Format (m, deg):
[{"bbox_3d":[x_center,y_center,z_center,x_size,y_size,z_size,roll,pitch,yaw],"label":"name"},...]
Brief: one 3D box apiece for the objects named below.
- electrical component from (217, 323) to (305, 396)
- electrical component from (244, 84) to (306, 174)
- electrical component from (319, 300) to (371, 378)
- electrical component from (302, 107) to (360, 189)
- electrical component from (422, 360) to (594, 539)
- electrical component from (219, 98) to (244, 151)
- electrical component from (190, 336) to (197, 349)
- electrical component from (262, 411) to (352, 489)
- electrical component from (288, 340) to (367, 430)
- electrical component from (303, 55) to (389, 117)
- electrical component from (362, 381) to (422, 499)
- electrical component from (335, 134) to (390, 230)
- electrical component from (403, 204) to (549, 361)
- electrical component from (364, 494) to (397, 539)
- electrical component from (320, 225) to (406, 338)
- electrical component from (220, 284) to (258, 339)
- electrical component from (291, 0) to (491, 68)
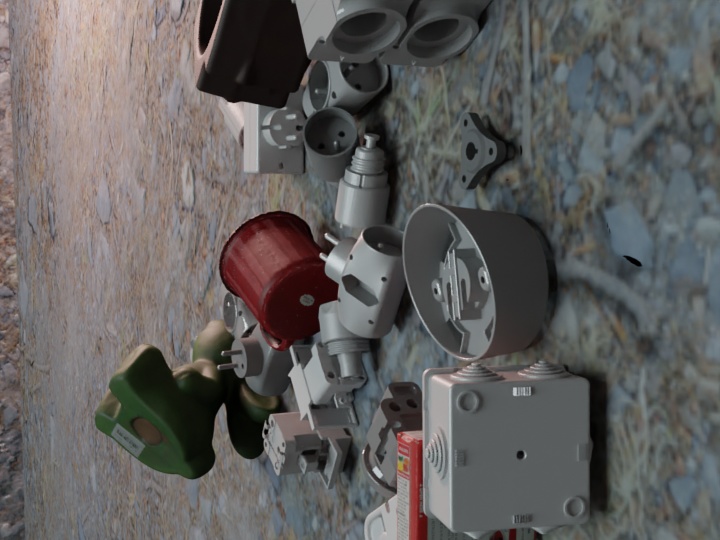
[{"bbox_3d":[-0.095,0.081,1.012,0.043,0.079,0.077,59,142,37],"label":"electrical component"},{"bbox_3d":[-0.072,-0.130,0.988,0.076,0.047,0.083,-169,79,-64],"label":"electrical component"},{"bbox_3d":[-0.010,0.056,0.873,0.043,0.043,0.062,154,111,-62],"label":"electrical component"},{"bbox_3d":[-0.021,-0.095,0.872,0.081,0.043,0.043,77,-178,-72],"label":"electrical component"},{"bbox_3d":[0.085,0.102,0.618,0.048,0.100,0.099,-169,79,-78],"label":"electrical component"},{"bbox_3d":[-0.112,-0.152,1.074,0.081,0.043,0.043,-123,40,-48],"label":"electrical component"},{"bbox_3d":[-0.161,0.105,1.195,0.044,0.044,0.065,-43,58,57],"label":"electrical component"},{"bbox_3d":[-0.048,0.149,0.935,0.081,0.064,0.042,-125,42,-49],"label":"electrical component"},{"bbox_3d":[-0.026,0.092,0.913,0.063,0.042,0.081,-56,43,45],"label":"electrical component"},{"bbox_3d":[-0.015,-0.164,0.869,0.077,0.044,0.079,149,117,-61],"label":"electrical component"},{"bbox_3d":[0.035,0.128,0.769,0.078,0.058,0.057,62,141,42],"label":"electrical component"},{"bbox_3d":[0.004,-0.067,0.840,0.040,0.040,0.078,-138,52,-56],"label":"electrical component"},{"bbox_3d":[0.071,0.008,0.677,0.099,0.064,0.099,178,90,-64],"label":"electrical component"},{"bbox_3d":[0.050,0.181,0.737,0.095,0.059,0.053,129,133,-54],"label":"electrical component"},{"bbox_3d":[0.000,0.000,0.830,0.079,0.043,0.077,34,127,26],"label":"electrical component"},{"bbox_3d":[-0.106,0.027,1.070,0.077,0.044,0.079,-118,36,-43],"label":"electrical component"},{"bbox_3d":[0.041,-0.201,0.679,0.186,0.105,0.060,133,130,-56],"label":"electrical component"}]
